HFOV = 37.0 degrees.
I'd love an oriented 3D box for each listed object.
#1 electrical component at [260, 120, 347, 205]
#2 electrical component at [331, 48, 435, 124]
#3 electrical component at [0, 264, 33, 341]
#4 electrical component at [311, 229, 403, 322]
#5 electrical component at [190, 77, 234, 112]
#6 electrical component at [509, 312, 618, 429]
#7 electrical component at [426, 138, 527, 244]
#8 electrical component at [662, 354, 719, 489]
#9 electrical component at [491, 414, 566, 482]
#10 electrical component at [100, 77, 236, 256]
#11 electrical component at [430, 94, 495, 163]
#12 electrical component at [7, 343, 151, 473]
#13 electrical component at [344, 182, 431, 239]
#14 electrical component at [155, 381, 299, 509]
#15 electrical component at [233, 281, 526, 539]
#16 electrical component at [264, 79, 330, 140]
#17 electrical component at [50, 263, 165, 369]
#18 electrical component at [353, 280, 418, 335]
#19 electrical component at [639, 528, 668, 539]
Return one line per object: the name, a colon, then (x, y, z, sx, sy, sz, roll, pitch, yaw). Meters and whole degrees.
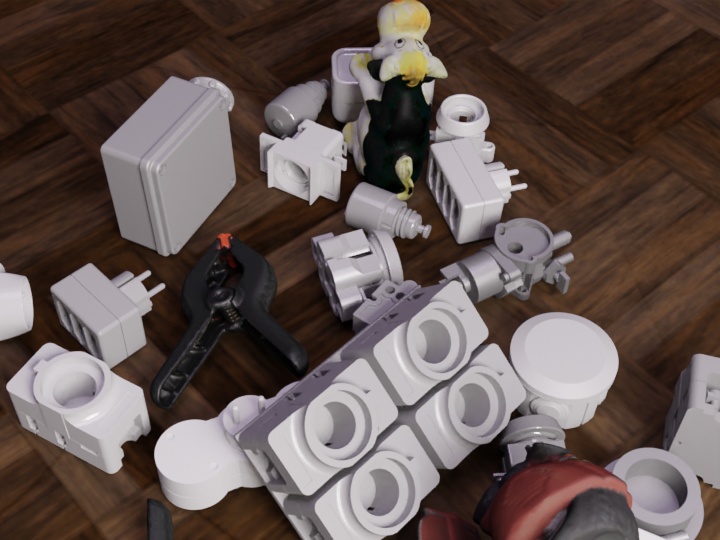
electrical component: (-0.048, -0.099, 0.968, 0.081, 0.042, 0.063, 24, 49, 17)
electrical component: (0.021, -0.171, 1.020, 0.095, 0.059, 0.053, -1, 49, -3)
electrical component: (-0.303, 0.017, 0.857, 0.077, 0.044, 0.079, -6, 49, -7)
electrical component: (0.000, 0.000, 0.873, 0.057, 0.058, 0.078, -16, 52, -12)
electrical component: (-0.147, -0.145, 1.004, 0.048, 0.048, 0.062, 10, 57, 7)
electrical component: (0.152, 0.076, 0.816, 0.080, 0.051, 0.080, 1, 49, -1)
electrical component: (0.109, -0.074, 0.947, 0.076, 0.047, 0.083, -12, 50, -13)
electrical component: (0.250, 0.105, 0.767, 0.050, 0.089, 0.055, 12, 50, 9)
electrical component: (0.125, 0.137, 0.767, 0.066, 0.048, 0.055, -4, 57, -5)
electrical component: (-0.159, -0.088, 0.910, 0.056, 0.108, 0.108, 21, 51, 18)
electrical component: (0.093, -0.127, 0.986, 0.066, 0.055, 0.048, 9, 49, 6)
electrical component: (-0.204, 0.097, 0.782, 0.089, 0.055, 0.050, 23, 52, 18)
electrical component: (0.023, -0.046, 0.925, 0.078, 0.040, 0.040, 22, 52, 17)
electrical component: (-0.077, 0.114, 0.760, 0.138, 0.073, 0.052, -18, 52, -17)
electrical component: (0.021, 0.101, 0.747, 0.186, 0.060, 0.105, -38, 102, -29)
electrical component: (-0.056, -0.156, 1.017, 0.040, 0.040, 0.078, 29, 54, 22)
electrical component: (-0.191, 0.026, 0.850, 0.077, 0.047, 0.066, -36, 59, -28)
electrical component: (0.021, 0.047, 0.834, 0.048, 0.055, 0.066, 30, 55, 22)
electrical component: (0.172, 0.206, 0.696, 0.096, 0.061, 0.061, 20, 52, 15)
